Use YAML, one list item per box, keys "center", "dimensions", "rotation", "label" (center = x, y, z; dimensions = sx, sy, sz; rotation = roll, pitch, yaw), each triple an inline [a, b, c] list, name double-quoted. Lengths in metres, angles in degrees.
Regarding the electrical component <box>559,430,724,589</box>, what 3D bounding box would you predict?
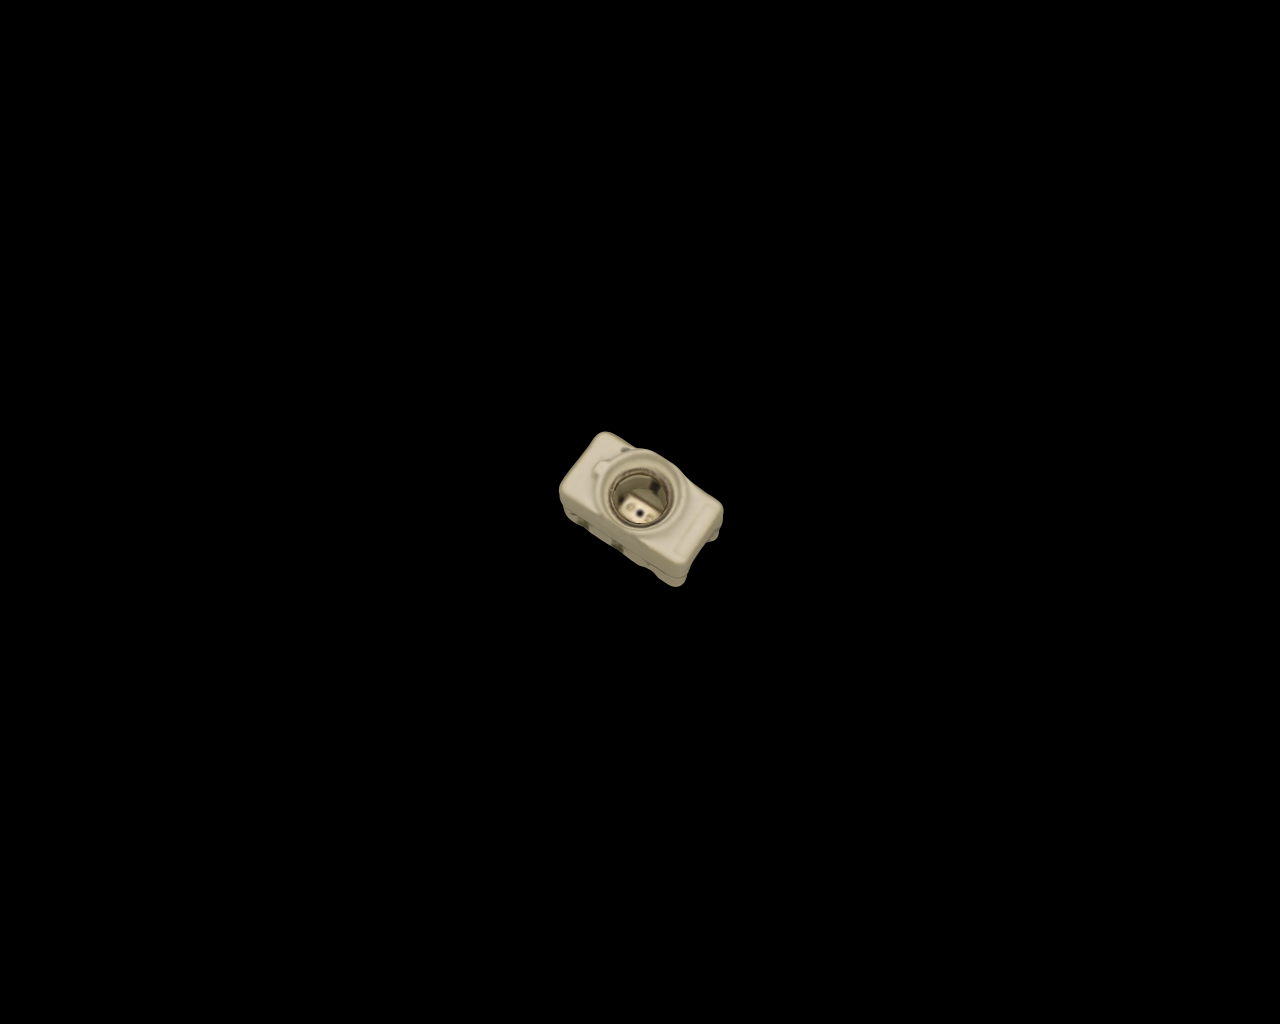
- center: [0.001, -0.003, 0.650]
  dimensions: [0.089, 0.050, 0.055]
  rotation: [33, -16, 11]
  label: "electrical component"
